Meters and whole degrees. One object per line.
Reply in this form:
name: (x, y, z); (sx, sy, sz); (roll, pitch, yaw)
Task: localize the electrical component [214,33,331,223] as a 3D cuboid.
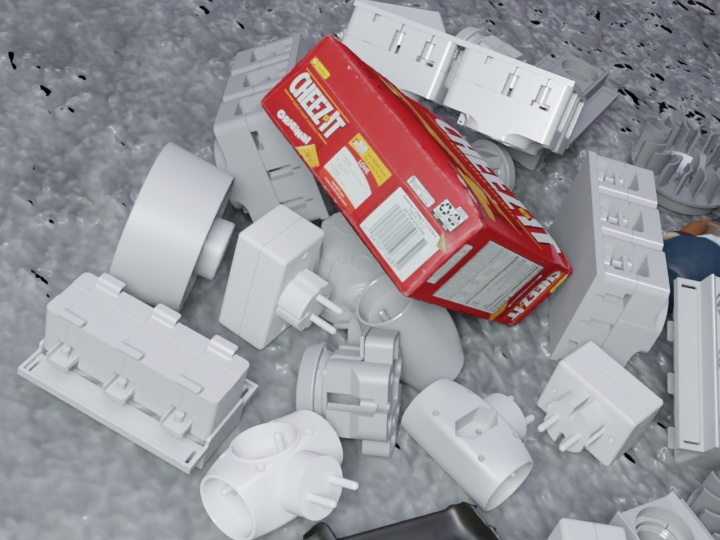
electrical component: (-0.063, -0.103, 0.804); (0.062, 0.089, 0.150); (-15, 30, 10)

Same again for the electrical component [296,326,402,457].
electrical component: (-0.006, 0.075, 0.673); (0.057, 0.078, 0.058); (4, 15, 11)

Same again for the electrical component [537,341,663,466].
electrical component: (0.150, 0.097, 0.722); (0.077, 0.047, 0.066); (-26, 58, -39)

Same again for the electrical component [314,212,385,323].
electrical component: (0.000, 0.000, 0.769); (0.080, 0.051, 0.080); (11, 42, -10)

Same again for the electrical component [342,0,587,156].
electrical component: (0.083, -0.151, 0.881); (0.186, 0.060, 0.105); (24, 8, 15)

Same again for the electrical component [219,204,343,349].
electrical component: (-0.044, 0.015, 0.711); (0.076, 0.083, 0.047); (33, 43, 15)

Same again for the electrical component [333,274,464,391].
electrical component: (0.019, 0.042, 0.720); (0.079, 0.077, 0.043); (-3, 50, 34)

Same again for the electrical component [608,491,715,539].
electrical component: (0.169, 0.171, 0.636); (0.081, 0.063, 0.042); (-10, 48, -29)

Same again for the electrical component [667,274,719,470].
electrical component: (0.249, 0.073, 0.745); (0.079, 0.063, 0.121); (11, 66, -10)

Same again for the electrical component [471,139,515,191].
electrical component: (0.089, -0.076, 0.877); (0.057, 0.058, 0.078); (-11, 26, -35)

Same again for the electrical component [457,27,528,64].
electrical component: (0.113, -0.193, 1.017); (0.057, 0.058, 0.078); (39, 44, 18)

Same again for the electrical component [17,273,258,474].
electrical component: (-0.131, 0.058, 0.648); (0.121, 0.063, 0.078); (28, 42, 10)

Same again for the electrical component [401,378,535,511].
electrical component: (0.080, 0.104, 0.691); (0.079, 0.043, 0.077); (-24, 57, -38)

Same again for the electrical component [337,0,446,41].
electrical component: (0.027, -0.204, 0.993); (0.096, 0.061, 0.061); (6, 43, -14)

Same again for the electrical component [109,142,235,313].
electrical component: (-0.118, -0.023, 0.711); (0.060, 0.108, 0.108); (22, 41, -5)

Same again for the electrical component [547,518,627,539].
electrical component: (0.098, 0.177, 0.588); (0.076, 0.083, 0.047); (11, 42, -9)

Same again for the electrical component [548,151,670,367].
electrical component: (0.189, -0.006, 0.816); (0.062, 0.089, 0.150); (16, 41, -4)

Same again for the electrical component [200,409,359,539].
electrical component: (-0.037, 0.120, 0.615); (0.079, 0.044, 0.077); (7, 28, 41)

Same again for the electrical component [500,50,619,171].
electrical component: (0.175, -0.145, 0.982); (0.079, 0.063, 0.121); (32, 43, 15)
